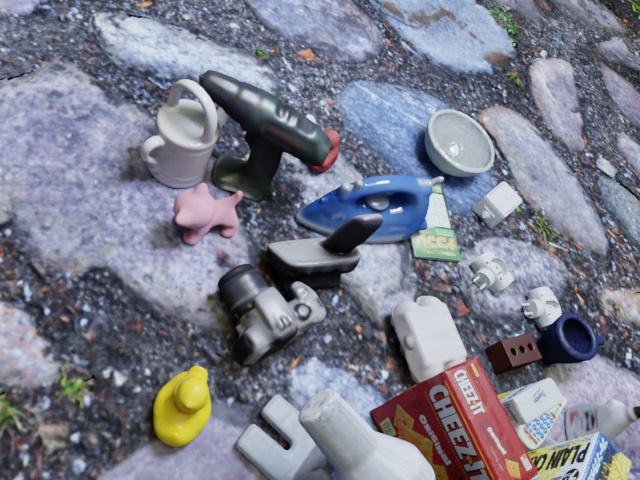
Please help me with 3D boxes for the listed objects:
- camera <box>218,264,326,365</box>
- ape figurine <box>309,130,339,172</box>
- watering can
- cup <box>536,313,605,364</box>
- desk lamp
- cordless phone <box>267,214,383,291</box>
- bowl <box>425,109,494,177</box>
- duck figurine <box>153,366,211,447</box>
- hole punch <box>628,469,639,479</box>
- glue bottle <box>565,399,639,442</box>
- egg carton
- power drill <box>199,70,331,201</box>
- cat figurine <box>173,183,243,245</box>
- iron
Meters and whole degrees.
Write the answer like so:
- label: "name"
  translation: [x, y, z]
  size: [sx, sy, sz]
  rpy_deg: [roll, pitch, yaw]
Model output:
- label: "camera"
  translation: [-0.080, 0.095, 0.870]
  size: [0.143, 0.100, 0.136]
  rpy_deg: [-26, 75, -35]
- label: "ape figurine"
  translation: [0.007, -0.175, 1.080]
  size: [0.076, 0.092, 0.078]
  rpy_deg: [7, 59, -22]
- label: "watering can"
  translation: [-0.208, -0.181, 0.915]
  size: [0.101, 0.193, 0.173]
  rpy_deg: [31, 53, -6]
- label: "cup"
  translation: [0.464, 0.197, 1.079]
  size: [0.118, 0.094, 0.091]
  rpy_deg: [9, 58, -21]
- label: "desk lamp"
  translation: [0.016, 0.279, 0.736]
  size: [0.203, 0.213, 0.118]
  rpy_deg: [41, 52, 2]
- label: "cordless phone"
  translation: [0.008, 0.003, 0.916]
  size: [0.148, 0.184, 0.094]
  rpy_deg: [-8, 65, -29]
- label: "bowl"
  translation: [0.289, -0.197, 1.242]
  size: [0.168, 0.074, 0.167]
  rpy_deg: [12, 57, -19]
- label: "duck figurine"
  translation: [-0.177, 0.217, 0.760]
  size: [0.078, 0.086, 0.104]
  rpy_deg: [23, 54, -12]
- label: "hole punch"
  translation: [0.562, 0.449, 0.978]
  size: [0.101, 0.091, 0.108]
  rpy_deg: [9, 58, -21]
- label: "glue bottle"
  translation: [0.492, 0.307, 0.977]
  size: [0.037, 0.173, 0.078]
  rpy_deg: [18, 55, -15]
- label: "egg carton"
  translation: [0.181, 0.169, 0.973]
  size: [0.107, 0.069, 0.150]
  rpy_deg: [-8, 65, -29]
- label: "power drill"
  translation: [-0.108, -0.160, 0.942]
  size: [0.230, 0.208, 0.075]
  rpy_deg: [19, 55, -15]
- label: "cat figurine"
  translation: [-0.179, -0.048, 0.898]
  size: [0.128, 0.117, 0.067]
  rpy_deg: [-18, 70, -33]
- label: "iron"
  translation: [0.095, -0.074, 1.032]
  size: [0.259, 0.141, 0.118]
  rpy_deg: [-3, 63, -27]
